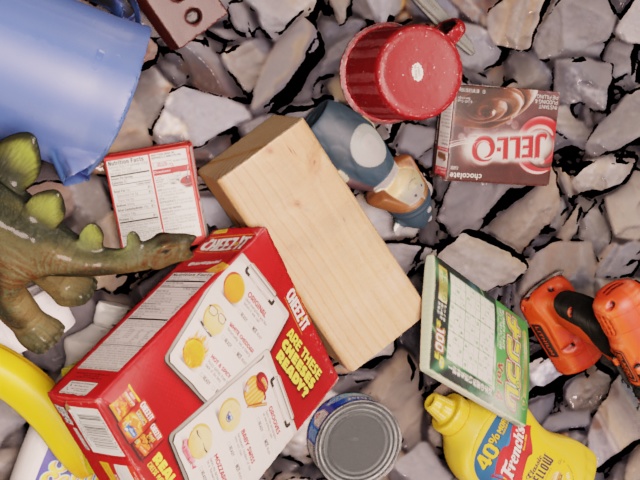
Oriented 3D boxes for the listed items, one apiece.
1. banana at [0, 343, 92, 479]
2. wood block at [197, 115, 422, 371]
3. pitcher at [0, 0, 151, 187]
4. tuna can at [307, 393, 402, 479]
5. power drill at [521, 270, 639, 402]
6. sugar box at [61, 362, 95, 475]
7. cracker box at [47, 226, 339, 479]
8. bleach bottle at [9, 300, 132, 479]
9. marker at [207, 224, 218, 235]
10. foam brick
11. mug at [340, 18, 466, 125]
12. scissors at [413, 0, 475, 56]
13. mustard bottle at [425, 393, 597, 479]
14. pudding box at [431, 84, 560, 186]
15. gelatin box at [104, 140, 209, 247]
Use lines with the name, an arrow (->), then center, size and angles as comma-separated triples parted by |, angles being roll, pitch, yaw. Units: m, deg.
banana -> -0.254, 0.120, 0.845 | 0.197, 0.037, 0.069 | 30, 94, -18
wood block -> -0.007, 0.002, 0.934 | 0.090, 0.091, 0.206 | -37, 107, -9
pitcher -> -0.258, -0.157, 0.820 | 0.242, 0.149, 0.145 | 22, 106, -16
tuna can -> 0.032, 0.188, 1.004 | 0.086, 0.034, 0.086 | -3, 99, -17
power drill -> 0.274, 0.107, 0.987 | 0.057, 0.188, 0.184 | -33, 105, -12
sugar box -> -0.126, 0.119, 0.896 | 0.175, 0.048, 0.093 | -24, 107, -48
cracker box -> -0.093, 0.116, 0.845 | 0.213, 0.072, 0.164 | -48, 125, -39
bleach bottle -> -0.212, 0.175, 0.911 | 0.102, 0.068, 0.251 | 13, 92, -19
marker -> -0.069, 0.035, 0.957 | 0.020, 0.020, 0.121 | -39, 107, -9
foam brick -> -0.122, -0.203, 0.887 | 0.053, 0.051, 0.078 | -38, 107, -8
mug -> 0.083, -0.155, 0.943 | 0.117, 0.082, 0.093 | -40, 107, -9
scissors -> 0.080, -0.257, 0.962 | 0.201, 0.016, 0.096 | 27, 90, -19
mustard bottle -> 0.178, 0.204, 1.039 | 0.191, 0.058, 0.096 | 35, 79, -19
pudding box -> 0.165, -0.099, 1.000 | 0.113, 0.039, 0.090 | 2, 99, -17
gelatin box -> -0.139, -0.036, 0.910 | 0.073, 0.030, 0.089 | -9, 101, 1
